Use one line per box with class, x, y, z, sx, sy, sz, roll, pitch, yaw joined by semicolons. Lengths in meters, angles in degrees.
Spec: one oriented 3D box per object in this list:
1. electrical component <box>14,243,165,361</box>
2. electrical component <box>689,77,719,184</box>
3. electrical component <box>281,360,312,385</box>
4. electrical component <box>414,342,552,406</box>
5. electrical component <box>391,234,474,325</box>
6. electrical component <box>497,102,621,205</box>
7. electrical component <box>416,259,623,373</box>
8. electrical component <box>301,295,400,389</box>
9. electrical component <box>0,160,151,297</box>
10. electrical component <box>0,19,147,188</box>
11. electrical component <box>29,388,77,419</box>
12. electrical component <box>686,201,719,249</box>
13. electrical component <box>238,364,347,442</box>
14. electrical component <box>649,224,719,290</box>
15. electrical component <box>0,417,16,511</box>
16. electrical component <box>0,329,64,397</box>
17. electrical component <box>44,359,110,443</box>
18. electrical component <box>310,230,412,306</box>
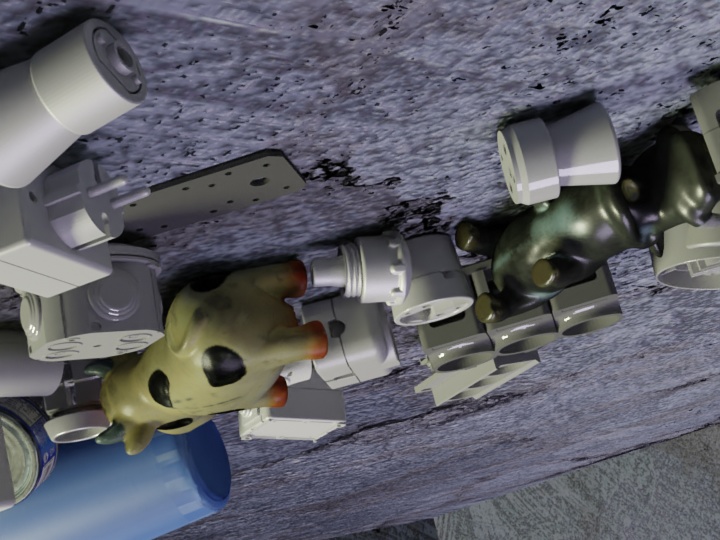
electrical component;-0.149;0.018;0.596;0.080;0.051;0.080;-10;167;-2
electrical component;0.273;-0.081;0.616;0.105;0.060;0.186;-24;160;30
electrical component;-0.084;0.078;0.856;0.077;0.044;0.079;-9;160;-16
electrical component;0.104;0.073;0.961;0.079;0.063;0.121;-6;161;-24
electrical component;0.044;0.006;0.731;0.055;0.047;0.055;-13;163;-4
electrical component;0.105;-0.061;0.572;0.055;0.045;0.045;-14;163;1
electrical component;0.122;0.029;0.839;0.150;0.061;0.089;-17;163;9
electrical component;-0.005;0.053;0.827;0.059;0.053;0.095;-15;163;3
electrical component;-0.133;-0.026;0.486;0.077;0.047;0.066;-19;162;15
electrical component;-0.112;-0.064;0.397;0.065;0.044;0.044;-26;160;19
electrical component;-0.252;0.117;0.847;0.055;0.048;0.066;-21;163;-3
electrical component;0.224;-0.048;0.672;0.044;0.065;0.044;-5;178;0
electrical component;-0.069;0.117;0.976;0.096;0.061;0.062;7;153;-31
electrical component;0.271;-0.015;0.816;0.099;0.064;0.099;-13;163;-4
electrical component;-0.293;0.121;0.717;0.109;0.108;0.056;-23;163;27
electrical component;-0.234;0.058;0.677;0.043;0.043;0.081;-28;158;38
electrical component;-0.209;0.094;0.789;0.066;0.055;0.048;-12;163;-8
electrical component;0.000;0.000;0.683;0.062;0.048;0.048;-4;161;-11
